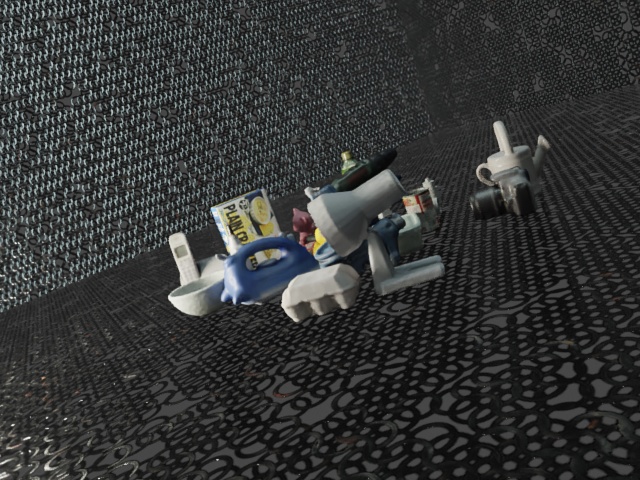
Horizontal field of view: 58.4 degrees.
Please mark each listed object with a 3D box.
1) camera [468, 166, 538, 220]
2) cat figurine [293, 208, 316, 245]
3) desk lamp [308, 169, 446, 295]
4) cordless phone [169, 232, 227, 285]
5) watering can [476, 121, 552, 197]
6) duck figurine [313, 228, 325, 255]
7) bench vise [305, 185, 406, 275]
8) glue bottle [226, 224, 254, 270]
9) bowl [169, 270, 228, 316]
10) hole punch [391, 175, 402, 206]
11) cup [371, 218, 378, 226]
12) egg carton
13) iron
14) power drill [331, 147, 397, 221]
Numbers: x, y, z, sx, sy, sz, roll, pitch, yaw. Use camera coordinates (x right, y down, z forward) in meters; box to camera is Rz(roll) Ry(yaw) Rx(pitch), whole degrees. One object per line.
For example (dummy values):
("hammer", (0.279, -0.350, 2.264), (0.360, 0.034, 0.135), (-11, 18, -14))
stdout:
("camera", (0.403, -0.105, 1.284), (0.136, 0.101, 0.143), (-17, 11, 16))
("cat figurine", (-0.048, -0.052, 1.798), (0.067, 0.118, 0.128), (-18, 11, 14))
("desk lamp", (0.103, -0.011, 1.064), (0.203, 0.214, 0.118), (-18, 11, 9))
("cordless phone", (-0.336, 0.056, 1.609), (0.147, 0.185, 0.094), (-21, 11, -3))
("watering can", (0.464, -0.196, 1.378), (0.173, 0.194, 0.101), (-21, 11, -6))
("duck figurine", (0.014, 0.005, 1.489), (0.078, 0.086, 0.104), (-26, 12, -29))
("bench vise", (0.064, -0.028, 1.202), (0.208, 0.220, 0.121), (-24, 12, -19))
("glue bottle", (-0.206, 0.041, 1.477), (0.037, 0.173, 0.078), (-24, 12, -21))
("bowl", (-0.276, 0.137, 1.393), (0.167, 0.075, 0.167), (-19, 11, 4))
("hole punch", (0.223, -0.161, 1.919), (0.109, 0.091, 0.100), (-29, 14, -40))
("cup", (0.098, -0.017, 1.424), (0.118, 0.095, 0.091), (-22, 11, -10))
("egg carton", (0.004, 0.098, 1.089), (0.150, 0.069, 0.107), (-18, 11, 14))
("iron", (-0.117, 0.054, 1.335), (0.259, 0.141, 0.118), (-26, 12, -28))
("power drill", (0.139, -0.119, 1.550), (0.230, 0.208, 0.075), (-24, 12, -20))
